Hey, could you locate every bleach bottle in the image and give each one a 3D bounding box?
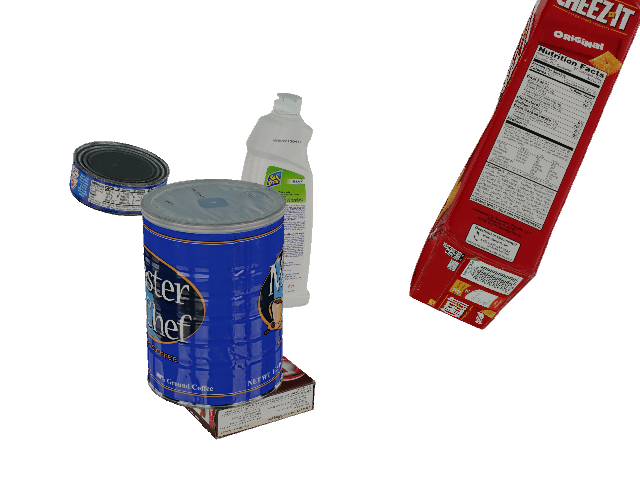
[{"bbox_3d":[-0.047,-0.046,1.249,0.102,0.251,0.068,-2,21,-31],"label":"bleach bottle"}]

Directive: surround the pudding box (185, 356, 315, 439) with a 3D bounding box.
[{"bbox_3d":[-0.075,0.146,1.046,0.113,0.039,0.090,-14,26,-30],"label":"pudding box"}]

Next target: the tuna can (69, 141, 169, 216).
[{"bbox_3d":[-0.180,-0.056,0.955,0.086,0.034,0.086,13,26,-6],"label":"tuna can"}]

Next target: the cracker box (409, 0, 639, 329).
[{"bbox_3d":[0.140,-0.059,0.752,0.072,0.213,0.164,24,-15,5],"label":"cracker box"}]

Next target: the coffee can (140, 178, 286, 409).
[{"bbox_3d":[-0.077,0.037,0.777,0.103,0.140,0.103,1,21,-1],"label":"coffee can"}]
